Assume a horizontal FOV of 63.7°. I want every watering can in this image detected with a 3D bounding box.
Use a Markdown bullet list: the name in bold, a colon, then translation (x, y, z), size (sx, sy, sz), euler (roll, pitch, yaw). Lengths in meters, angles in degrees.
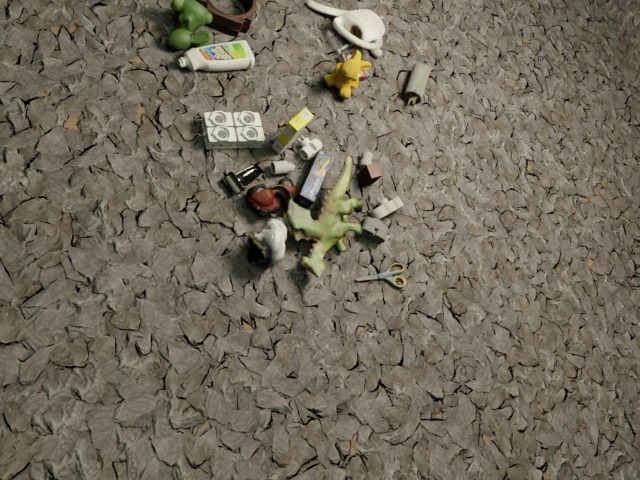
- **watering can**: translation (0.127, -0.872, 2.051), size (0.350, 0.101, 0.228), euler (44, 49, 15)

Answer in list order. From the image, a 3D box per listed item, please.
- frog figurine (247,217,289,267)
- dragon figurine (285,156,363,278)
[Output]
- **frog figurine**: translation (-0.140, 0.003, 1.589), size (0.162, 0.123, 0.135), euler (-31, 120, -39)
- **dragon figurine**: translation (0.005, -0.083, 1.658), size (0.243, 0.121, 0.414), euler (4, 78, -28)
